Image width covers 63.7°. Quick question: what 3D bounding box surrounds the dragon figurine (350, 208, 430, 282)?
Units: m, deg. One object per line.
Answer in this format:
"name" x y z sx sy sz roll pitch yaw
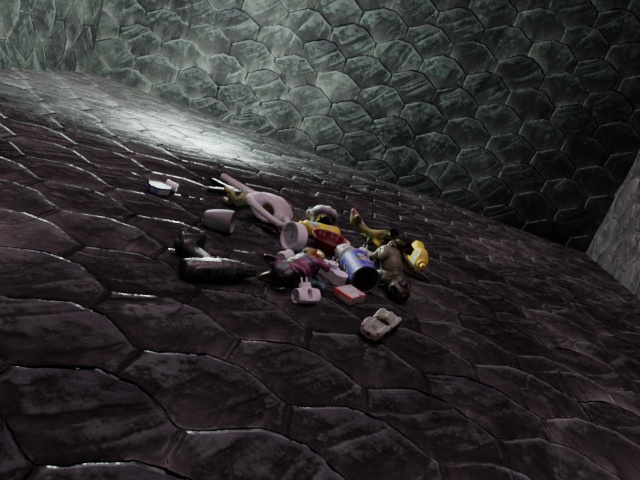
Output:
"dragon figurine" 0.269 0.024 2.119 0.407 0.122 0.244 45 -4 -16

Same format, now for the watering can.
"watering can" -0.229 -0.152 2.055 0.351 0.103 0.224 41 14 19

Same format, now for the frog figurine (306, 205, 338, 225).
"frog figurine" 0.007 -0.114 2.259 0.137 0.120 0.163 -2 33 -5
